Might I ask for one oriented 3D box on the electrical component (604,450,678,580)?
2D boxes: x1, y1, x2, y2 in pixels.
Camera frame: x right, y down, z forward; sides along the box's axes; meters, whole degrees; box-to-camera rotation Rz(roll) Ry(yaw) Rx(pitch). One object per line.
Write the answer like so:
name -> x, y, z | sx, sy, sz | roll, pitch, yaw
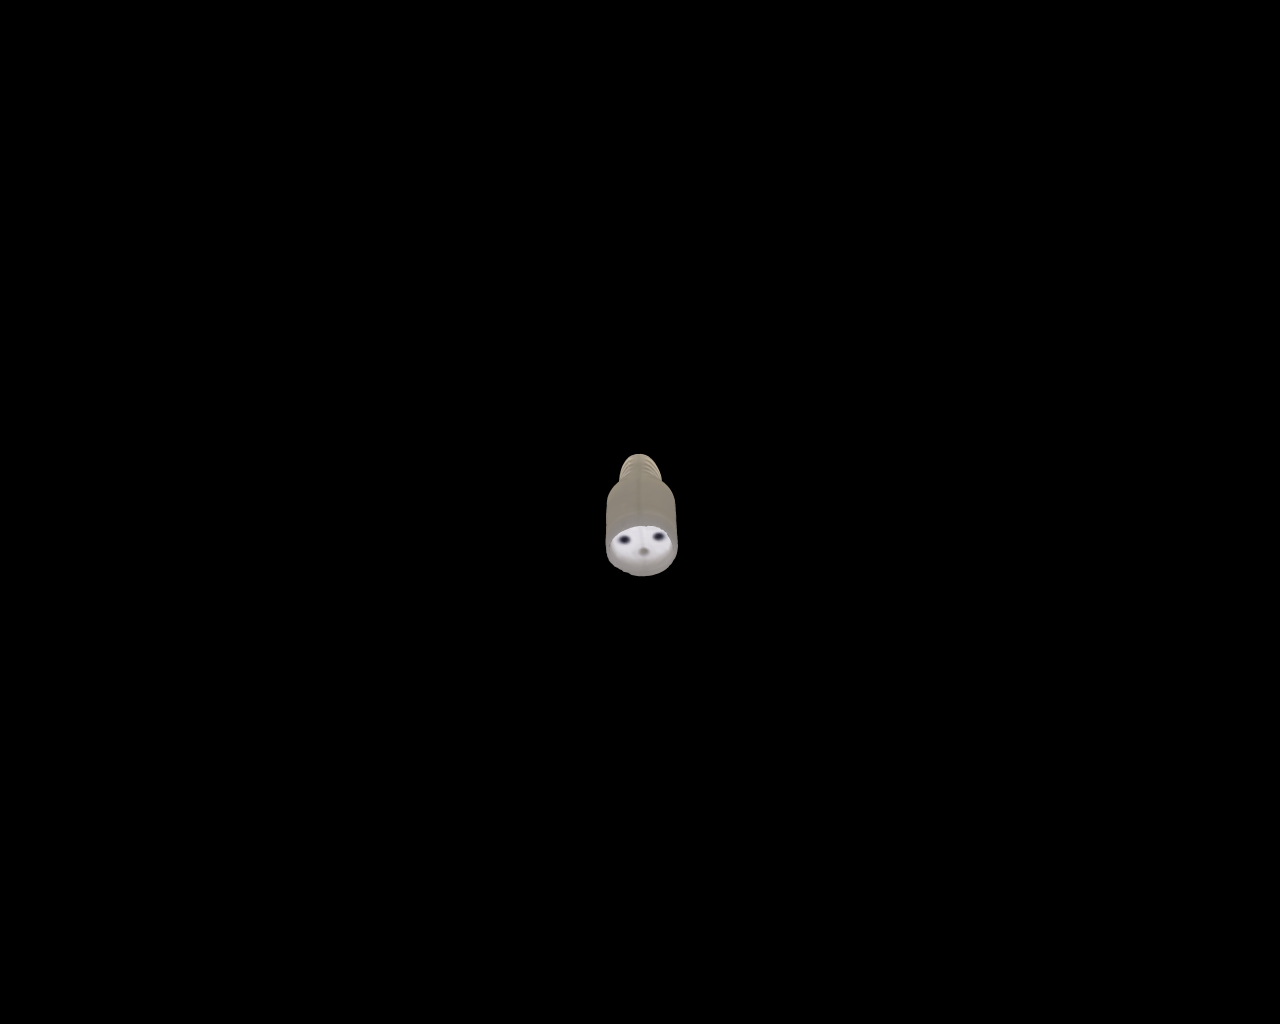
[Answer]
electrical component -> 0.001, -0.003, 0.650 | 0.043, 0.043, 0.081 | 0, 40, 0
